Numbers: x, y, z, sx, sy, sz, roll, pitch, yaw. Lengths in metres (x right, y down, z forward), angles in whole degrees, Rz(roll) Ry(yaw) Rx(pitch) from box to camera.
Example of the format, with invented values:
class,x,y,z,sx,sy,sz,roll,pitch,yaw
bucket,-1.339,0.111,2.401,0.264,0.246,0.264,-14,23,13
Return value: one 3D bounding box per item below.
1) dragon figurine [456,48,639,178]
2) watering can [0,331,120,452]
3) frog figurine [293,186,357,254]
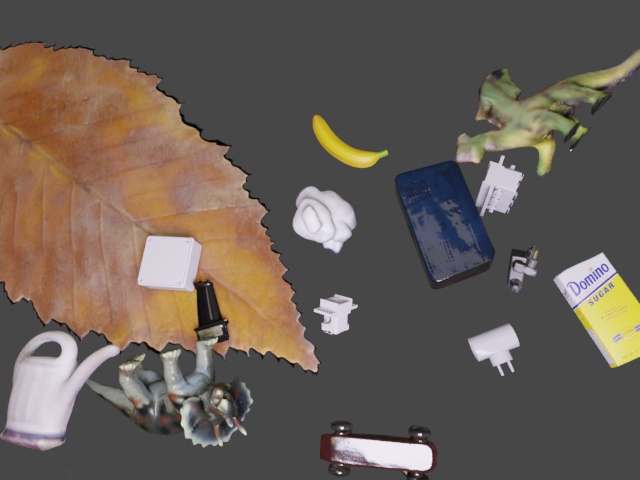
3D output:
class,x,y,z,sx,sy,sz,roll,pitch,yaw
dragon figurine,0.433,-0.283,1.036,0.412,0.120,0.246,-46,60,-7
watering can,-0.516,0.293,1.003,0.346,0.103,0.227,-6,71,36
frog figurine,0.003,-0.051,1.012,0.123,0.157,0.139,-33,68,-1
